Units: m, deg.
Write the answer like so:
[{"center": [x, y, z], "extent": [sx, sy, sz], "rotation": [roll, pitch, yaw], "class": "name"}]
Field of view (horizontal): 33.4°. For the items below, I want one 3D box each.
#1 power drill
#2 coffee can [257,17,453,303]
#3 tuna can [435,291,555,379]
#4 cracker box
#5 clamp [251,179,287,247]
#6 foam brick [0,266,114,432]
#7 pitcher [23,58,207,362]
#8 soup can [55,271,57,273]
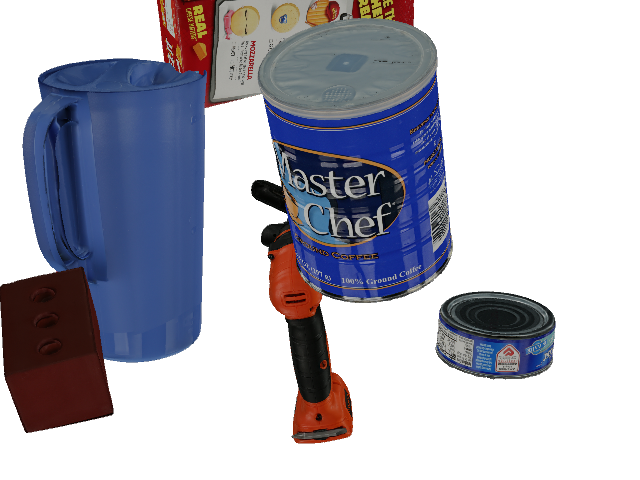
[{"center": [-0.011, 0.081, 1.006], "extent": [0.057, 0.187, 0.184], "rotation": [-9, 19, 6], "class": "power drill"}, {"center": [0.025, -0.048, 0.645], "extent": [0.103, 0.140, 0.103], "rotation": [-7, 38, 5], "class": "coffee can"}, {"center": [0.128, 0.068, 0.782], "extent": [0.086, 0.034, 0.086], "rotation": [1, 20, -1], "class": "tuna can"}, {"center": [-0.030, -0.214, 0.892], "extent": [0.213, 0.164, 0.072], "rotation": [-17, 41, -18], "class": "cracker box"}, {"center": [0.020, -0.012, 1.209], "extent": [0.210, 0.036, 0.164], "rotation": [14, 21, -6], "class": "clamp"}, {"center": [-0.155, 0.064, 0.625], "extent": [0.053, 0.051, 0.078], "rotation": [-13, 41, -10], "class": "foam brick"}, {"center": [-0.163, -0.023, 0.882], "extent": [0.149, 0.243, 0.145], "rotation": [-5, 21, -14], "class": "pitcher"}, {"center": [-0.233, 0.056, 1.032], "extent": [0.068, 0.068, 0.102], "rotation": [0, 20, 2], "class": "soup can"}]
